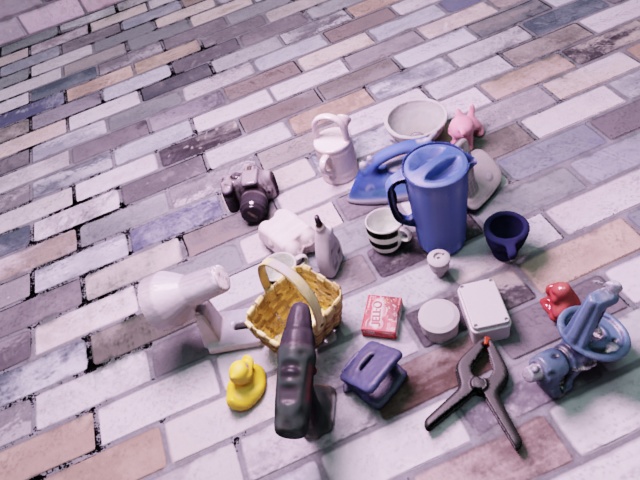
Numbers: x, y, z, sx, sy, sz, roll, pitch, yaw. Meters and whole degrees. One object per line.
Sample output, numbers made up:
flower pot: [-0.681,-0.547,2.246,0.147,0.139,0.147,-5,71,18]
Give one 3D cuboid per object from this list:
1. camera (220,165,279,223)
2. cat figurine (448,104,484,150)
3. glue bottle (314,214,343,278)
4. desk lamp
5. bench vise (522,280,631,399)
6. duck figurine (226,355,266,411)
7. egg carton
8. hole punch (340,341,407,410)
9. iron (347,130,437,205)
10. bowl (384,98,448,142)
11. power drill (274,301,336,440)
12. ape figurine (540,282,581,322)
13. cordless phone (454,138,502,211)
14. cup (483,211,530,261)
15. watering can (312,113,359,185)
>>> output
camera: [-0.186,-0.116,1.468,0.143,0.101,0.136,-9,48,8]
cat figurine: [0.367,-0.291,1.456,0.067,0.118,0.128,18,57,29]
glue bottle: [0.012,0.004,1.258,0.037,0.173,0.078,9,53,22]
desk lamp: [-0.241,0.137,1.185,0.203,0.214,0.118,-11,48,6]
bench vise: [0.442,0.172,0.960,0.121,0.220,0.208,31,64,35]
duck figurine: [-0.154,0.276,1.126,0.077,0.086,0.105,10,53,23]
egg carton: [-0.077,-0.010,1.366,0.107,0.069,0.149,-39,51,-19]
hole punch: [0.096,0.246,1.079,0.100,0.091,0.109,28,62,33]
iron: [0.179,-0.177,1.392,0.258,0.142,0.118,-18,47,0]
bowl: [0.257,-0.300,1.523,0.167,0.075,0.167,-8,48,9]
power drill: [-0.029,0.256,1.025,0.075,0.209,0.229,-4,49,12]
ape figurine: [0.460,0.111,1.095,0.076,0.092,0.078,13,54,25]
cordless phone: [0.349,-0.172,1.310,0.093,0.185,0.148,26,61,33]
cup: [0.392,0.010,1.200,0.091,0.095,0.117,-8,48,9]
watering can: [0.035,-0.248,1.459,0.100,0.194,0.173,-8,48,9]
